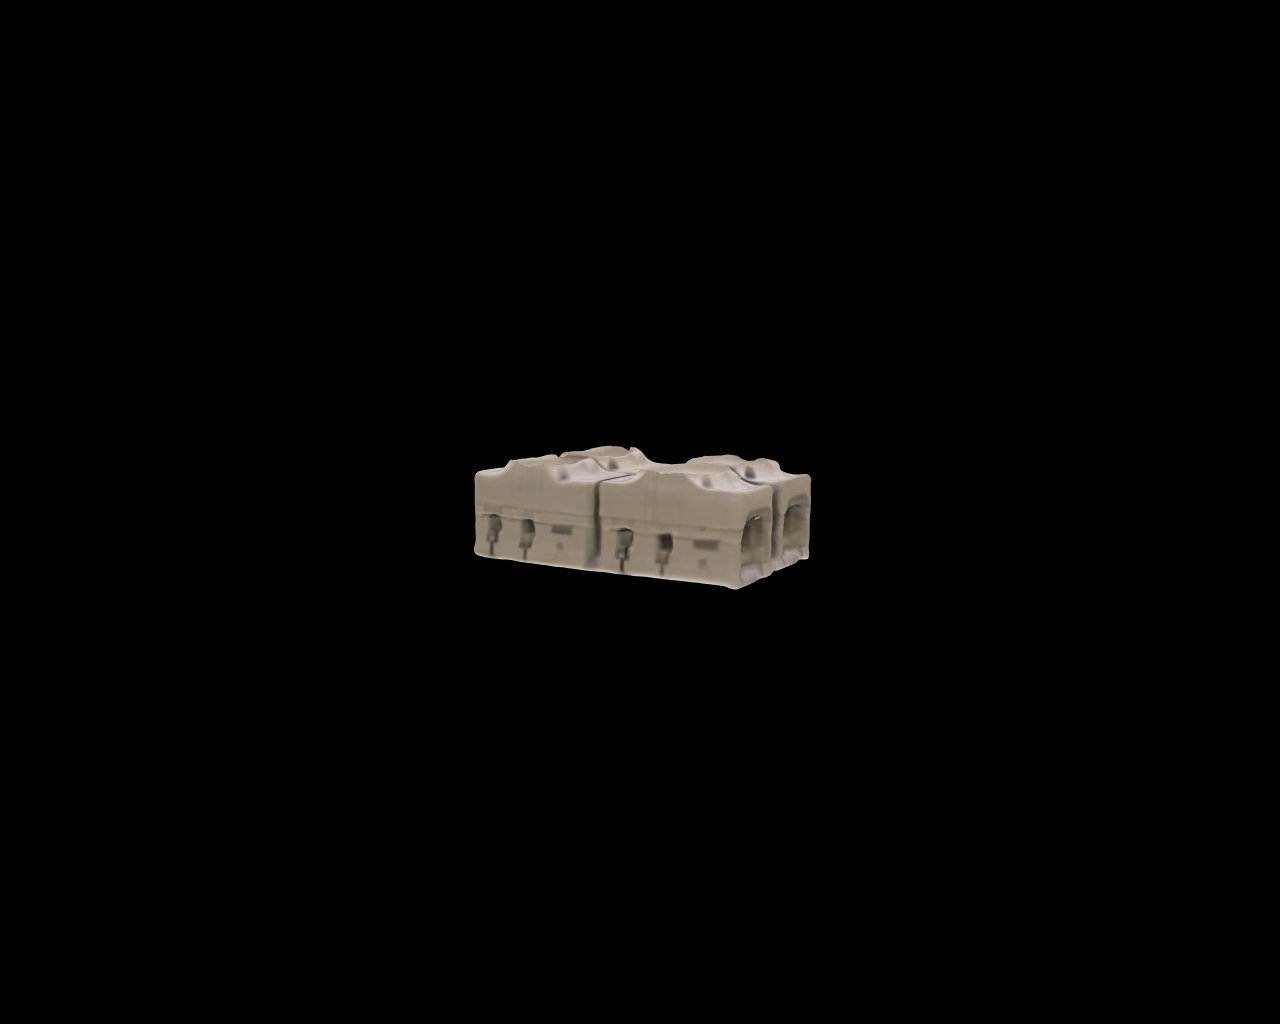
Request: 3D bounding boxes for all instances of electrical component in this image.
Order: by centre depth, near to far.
[{"bbox_3d":[0.001,-0.003,0.650,0.186,0.060,0.105,6,11,32],"label":"electrical component"}]
